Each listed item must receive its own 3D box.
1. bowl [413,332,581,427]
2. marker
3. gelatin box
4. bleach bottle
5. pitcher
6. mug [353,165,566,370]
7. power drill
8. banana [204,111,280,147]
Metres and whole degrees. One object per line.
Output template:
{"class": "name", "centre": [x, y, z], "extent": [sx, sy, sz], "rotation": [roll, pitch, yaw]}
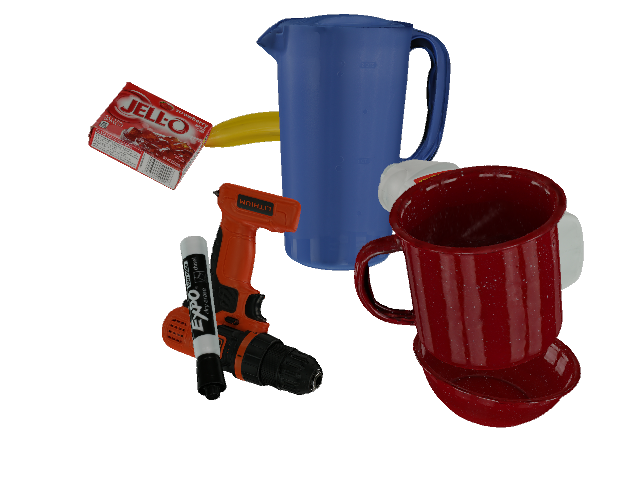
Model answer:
{"class": "bowl", "centre": [0.167, 0.133, 1.039], "extent": [0.162, 0.055, 0.162], "rotation": [4, 26, -2]}
{"class": "marker", "centre": [-0.079, 0.051, 0.717], "extent": [0.020, 0.121, 0.020], "rotation": [-8, -34, -6]}
{"class": "gelatin box", "centre": [-0.152, -0.095, 0.955], "extent": [0.089, 0.073, 0.030], "rotation": [28, -45, -2]}
{"class": "bleach bottle", "centre": [0.109, -0.021, 0.895], "extent": [0.102, 0.068, 0.251], "rotation": [-14, 22, -19]}
{"class": "pitcher", "centre": [0.031, -0.099, 1.052], "extent": [0.149, 0.243, 0.144], "rotation": [12, 19, 34]}
{"class": "mug", "centre": [0.077, 0.018, 0.582], "extent": [0.117, 0.081, 0.093], "rotation": [-9, 29, 3]}
{"class": "power drill", "centre": [-0.061, 0.046, 1.062], "extent": [0.185, 0.187, 0.057], "rotation": [17, 1, 26]}
{"class": "banana", "centre": [-0.045, -0.130, 1.290], "extent": [0.198, 0.037, 0.069], "rotation": [8, 39, 18]}
